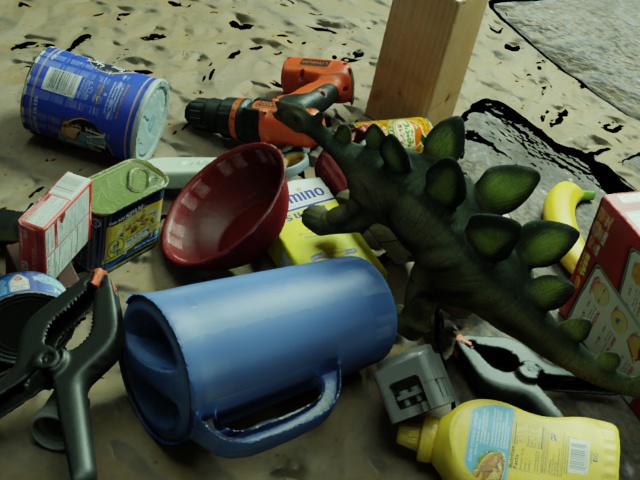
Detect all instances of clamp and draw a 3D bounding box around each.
[{"bbox_3d":[0.203,0.146,1.037,0.172,0.039,0.120,18,34,17],"label":"clamp"},{"bbox_3d":[-0.231,0.112,0.887,0.165,0.036,0.210,1,50,16],"label":"clamp"}]

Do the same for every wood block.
[{"bbox_3d":[0.137,-0.242,1.365,0.090,0.206,0.090,32,42,23],"label":"wood block"}]

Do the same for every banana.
[{"bbox_3d":[0.299,-0.018,1.270,0.069,0.037,0.197,14,38,3],"label":"banana"}]

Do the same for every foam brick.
[{"bbox_3d":[-0.265,0.043,1.020,0.052,0.051,0.078,-12,45,-29],"label":"foam brick"}]

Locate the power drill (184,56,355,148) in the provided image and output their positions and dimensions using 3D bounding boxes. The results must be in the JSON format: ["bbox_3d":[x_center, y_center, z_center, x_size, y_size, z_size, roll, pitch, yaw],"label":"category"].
[{"bbox_3d":[-0.052,-0.173,1.334,0.185,0.057,0.187,12,34,23],"label":"power drill"}]

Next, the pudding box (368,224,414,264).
[{"bbox_3d":[0.104,-0.022,1.137,0.114,0.090,0.039,-13,34,43],"label":"pudding box"}]

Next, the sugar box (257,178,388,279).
[{"bbox_3d":[-0.008,0.001,1.151,0.093,0.048,0.176,-9,44,-25],"label":"sugar box"}]

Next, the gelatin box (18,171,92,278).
[{"bbox_3d":[-0.245,-0.009,0.987,0.030,0.073,0.089,19,41,10],"label":"gelatin box"}]

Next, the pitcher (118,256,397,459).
[{"bbox_3d":[-0.046,0.096,0.963,0.242,0.149,0.145,-13,3,-34],"label":"pitcher"}]

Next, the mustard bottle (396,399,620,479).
[{"bbox_3d":[0.163,0.191,0.944,0.191,0.058,0.096,11,53,7],"label":"mustard bottle"}]

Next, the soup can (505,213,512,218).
[{"bbox_3d":[0.176,0.010,1.175,0.068,0.069,0.102,15,39,2],"label":"soup can"}]

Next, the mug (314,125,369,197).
[{"bbox_3d":[0.054,-0.077,1.213,0.093,0.117,0.081,-15,51,-22],"label":"mug"}]

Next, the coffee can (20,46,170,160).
[{"bbox_3d":[-0.257,-0.154,1.227,0.140,0.103,0.102,17,38,6],"label":"coffee can"}]

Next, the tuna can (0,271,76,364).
[{"bbox_3d":[-0.265,0.070,0.959,0.086,0.086,0.034,-4,39,-20],"label":"tuna can"}]

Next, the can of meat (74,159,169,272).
[{"bbox_3d":[-0.207,-0.024,1.093,0.057,0.084,0.101,33,42,24],"label":"can of meat"}]

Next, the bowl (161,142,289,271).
[{"bbox_3d":[-0.087,-0.023,1.113,0.162,0.055,0.162,-26,39,23],"label":"bowl"}]

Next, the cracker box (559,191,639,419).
[{"bbox_3d":[0.339,0.078,1.059,0.072,0.164,0.214,-8,42,-22],"label":"cracker box"}]

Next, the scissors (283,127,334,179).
[{"bbox_3d":[-0.042,-0.104,1.290,0.096,0.016,0.201,-10,18,12],"label":"scissors"}]
